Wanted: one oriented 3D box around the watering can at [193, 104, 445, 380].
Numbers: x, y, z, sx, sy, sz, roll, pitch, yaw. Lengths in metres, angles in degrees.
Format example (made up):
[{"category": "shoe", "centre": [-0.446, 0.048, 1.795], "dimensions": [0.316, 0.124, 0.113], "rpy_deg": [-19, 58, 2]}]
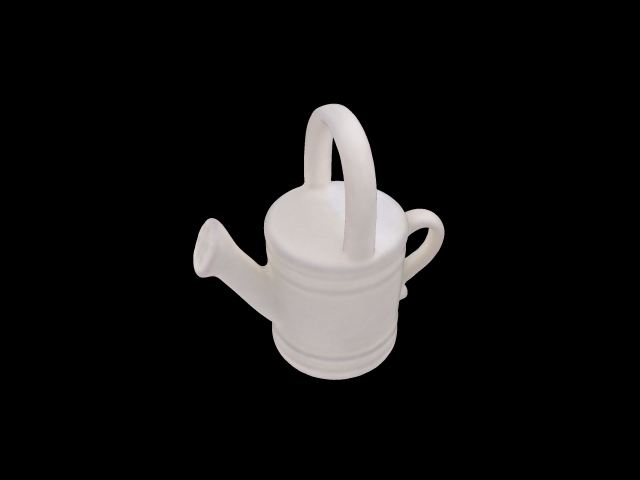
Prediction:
[{"category": "watering can", "centre": [0.004, 0.003, 0.398], "dimensions": [0.173, 0.194, 0.100], "rpy_deg": [-27, 47, -28]}]
